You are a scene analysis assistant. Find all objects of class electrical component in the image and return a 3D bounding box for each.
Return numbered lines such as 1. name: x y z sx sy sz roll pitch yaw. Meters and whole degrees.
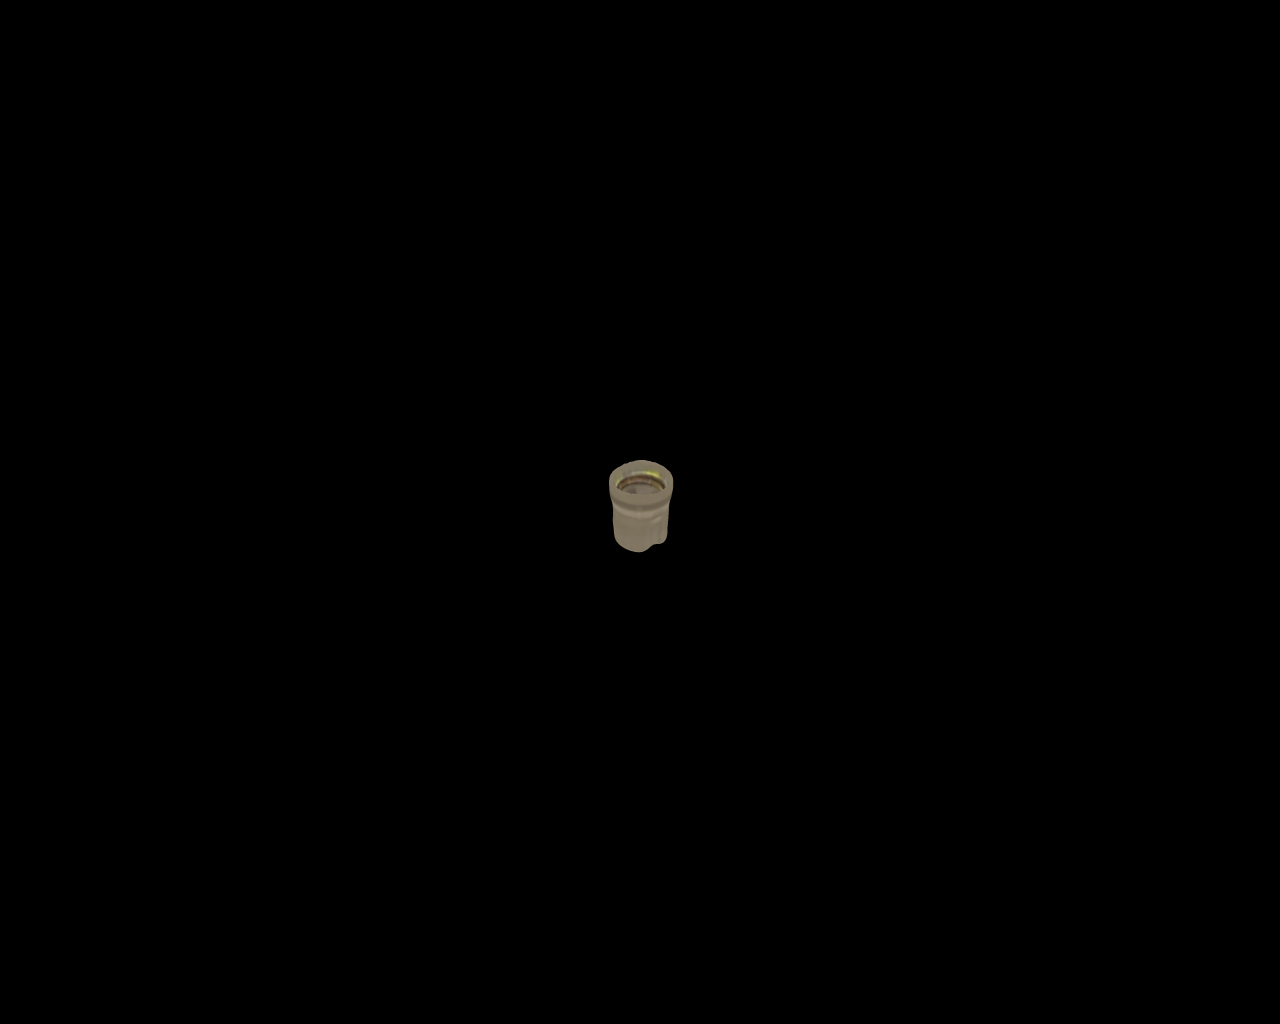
1. electrical component: 0.001 -0.003 0.650 0.040 0.046 0.040 0 34 0
